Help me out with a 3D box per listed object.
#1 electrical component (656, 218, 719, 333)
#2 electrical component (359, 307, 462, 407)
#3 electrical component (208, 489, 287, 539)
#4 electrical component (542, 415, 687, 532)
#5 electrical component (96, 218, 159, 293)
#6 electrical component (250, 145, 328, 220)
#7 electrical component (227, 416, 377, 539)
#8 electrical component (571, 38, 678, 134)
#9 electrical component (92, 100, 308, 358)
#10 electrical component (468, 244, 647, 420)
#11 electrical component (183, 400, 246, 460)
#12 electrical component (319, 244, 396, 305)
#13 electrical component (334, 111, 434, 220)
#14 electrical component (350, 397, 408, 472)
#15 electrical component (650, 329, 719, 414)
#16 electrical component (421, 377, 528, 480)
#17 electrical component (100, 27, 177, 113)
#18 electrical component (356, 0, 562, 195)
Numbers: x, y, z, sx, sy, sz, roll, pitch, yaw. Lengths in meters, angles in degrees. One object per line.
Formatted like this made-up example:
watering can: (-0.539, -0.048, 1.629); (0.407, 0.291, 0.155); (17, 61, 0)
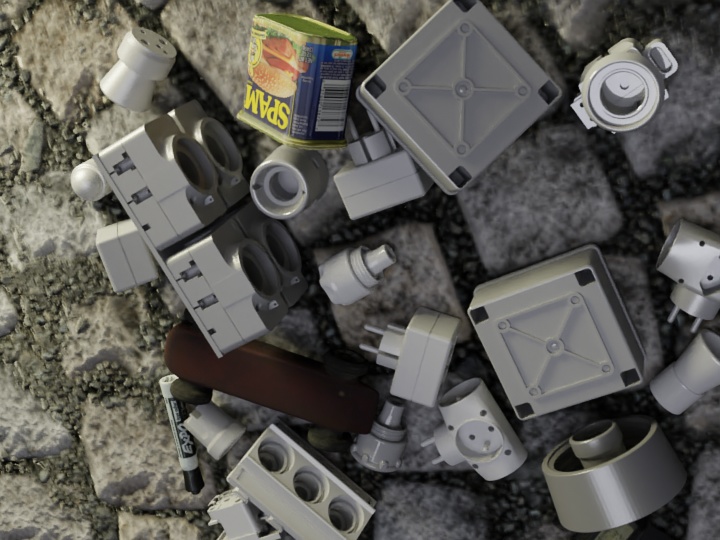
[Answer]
electrical component: (0.263, 0.011, 0.819); (0.077, 0.043, 0.079); (25, 115, 6)
electrical component: (0.038, 0.067, 0.903); (0.077, 0.047, 0.065); (17, 114, 9)
electrical component: (-0.108, 0.238, 1.014); (0.081, 0.042, 0.063); (-21, 102, 21)
electrical component: (0.198, 0.155, 0.860); (0.108, 0.108, 0.060); (-23, 96, 23)
electrical component: (-0.183, -0.021, 0.929); (0.077, 0.066, 0.047); (-20, 105, -8)
electrical component: (-0.059, -0.071, 0.878); (0.055, 0.047, 0.055); (5, 112, 14)
electrical component: (-0.056, 0.204, 0.972); (0.121, 0.078, 0.063); (41, 138, -2)
electrical component: (0.191, -0.131, 0.778); (0.078, 0.057, 0.058); (-35, 98, 24)
electrical component: (-0.121, -0.038, 0.877); (0.060, 0.105, 0.186); (-26, 101, 23)
electrical component: (0.157, 0.050, 0.857); (0.109, 0.056, 0.108); (-22, 103, 22)
electrical component: (-0.134, 0.145, 0.988); (0.046, 0.040, 0.040); (41, 116, 5)
electrical component: (0.000, 0.000, 0.891); (0.062, 0.043, 0.043); (-29, 100, 22)
electrical component: (0.013, -0.090, 0.851); (0.066, 0.047, 0.076); (-18, 104, 21)
electrical component: (0.022, 0.142, 0.939); (0.048, 0.048, 0.062); (21, 108, 8)
electrical component: (0.262, 0.083, 0.849); (0.044, 0.044, 0.065); (40, 120, -1)
electrical component: (0.090, 0.143, 0.919); (0.079, 0.044, 0.077); (-28, 100, 23)
electrical component: (-0.181, -0.164, 0.880); (0.045, 0.045, 0.055); (36, 115, 0)
electrical component: (0.072, -0.130, 0.792); (0.109, 0.056, 0.108); (-44, 94, -1)
